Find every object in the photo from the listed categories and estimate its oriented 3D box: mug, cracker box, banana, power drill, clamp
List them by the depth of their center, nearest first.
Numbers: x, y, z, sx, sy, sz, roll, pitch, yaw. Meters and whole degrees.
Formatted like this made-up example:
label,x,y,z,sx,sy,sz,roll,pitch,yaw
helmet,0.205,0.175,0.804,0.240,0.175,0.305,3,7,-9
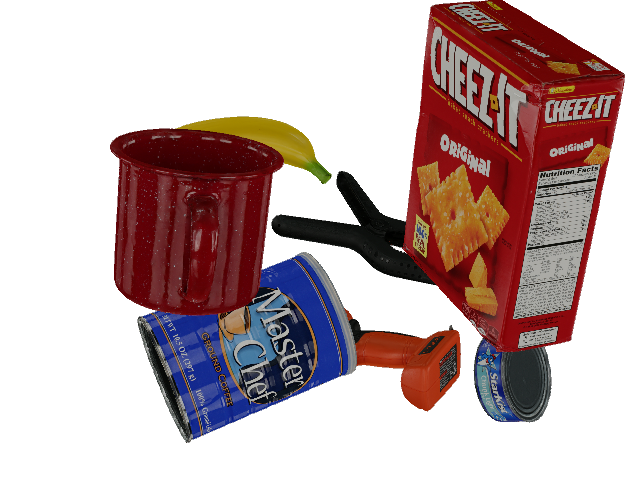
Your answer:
label,x,y,z,sx,sy,sz,roll,pitch,yaw
mug,-0.067,-0.006,0.573,0.093,0.081,0.117,2,20,-15
cracker box,0.131,-0.050,0.790,0.072,0.214,0.164,-9,32,-20
banana,-0.086,-0.084,0.984,0.197,0.070,0.037,-3,-42,-24
power drill,0.038,0.125,1.104,0.188,0.057,0.184,9,24,28
clamp,0.056,-0.004,1.265,0.210,0.036,0.164,34,40,24

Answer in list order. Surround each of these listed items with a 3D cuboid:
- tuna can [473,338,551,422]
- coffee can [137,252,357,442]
label,x,y,z,sx,sy,sz,roll,pitch,yaw
tuna can,0.177,0.124,0.982,0.034,0.086,0.085,-10,-6,40
coffee can,-0.057,0.081,0.823,0.140,0.103,0.103,-21,6,-15
